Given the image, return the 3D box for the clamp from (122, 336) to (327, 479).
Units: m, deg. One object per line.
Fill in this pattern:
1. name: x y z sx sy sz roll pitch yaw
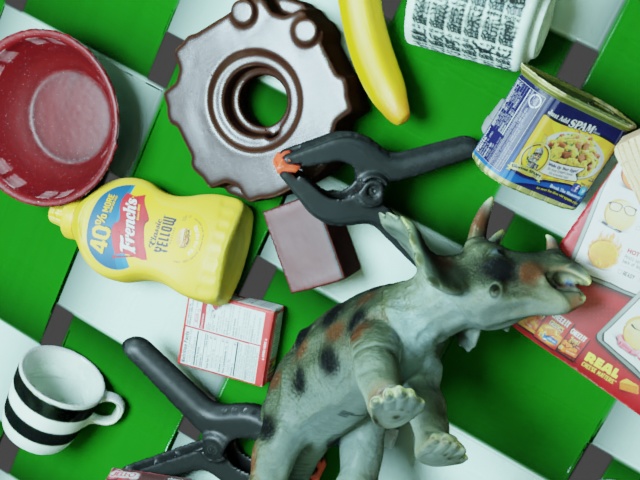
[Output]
1. clamp: -0.099 0.191 0.990 0.210 0.036 0.165 21 119 9

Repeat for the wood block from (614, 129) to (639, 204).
1. wood block: 0.248 -0.043 0.675 0.091 0.205 0.090 -26 89 18

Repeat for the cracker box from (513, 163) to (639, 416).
1. cracker box: 0.273 0.021 0.823 0.164 0.072 0.214 35 107 10

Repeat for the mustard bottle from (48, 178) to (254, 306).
1. mustard bottle: -0.162 -0.006 0.972 0.192 0.058 0.096 12 82 19

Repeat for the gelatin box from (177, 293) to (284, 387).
1. gelatin box: -0.082 0.086 0.977 0.089 0.030 0.073 13 103 18

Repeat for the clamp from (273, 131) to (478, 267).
1. clamp: 0.049 -0.052 0.877 0.171 0.039 0.120 22 97 -18

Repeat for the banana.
1. banana: 0.040 -0.193 0.877 0.037 0.070 0.198 -11 102 -21

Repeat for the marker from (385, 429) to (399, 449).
1. marker: 0.012 0.156 0.961 0.121 0.020 0.020 20 104 15

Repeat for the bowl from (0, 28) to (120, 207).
1. bowl: -0.245 -0.113 0.989 0.162 0.055 0.162 3 99 18

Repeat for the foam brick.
1. foam brick: -0.006 0.001 0.926 0.051 0.053 0.078 -19 90 20

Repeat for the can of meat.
1. can of meat: 0.180 -0.078 0.829 0.102 0.057 0.084 18 112 -29

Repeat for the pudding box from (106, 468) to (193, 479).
1. pudding box: -0.155 0.274 1.011 0.090 0.039 0.113 5 115 19
